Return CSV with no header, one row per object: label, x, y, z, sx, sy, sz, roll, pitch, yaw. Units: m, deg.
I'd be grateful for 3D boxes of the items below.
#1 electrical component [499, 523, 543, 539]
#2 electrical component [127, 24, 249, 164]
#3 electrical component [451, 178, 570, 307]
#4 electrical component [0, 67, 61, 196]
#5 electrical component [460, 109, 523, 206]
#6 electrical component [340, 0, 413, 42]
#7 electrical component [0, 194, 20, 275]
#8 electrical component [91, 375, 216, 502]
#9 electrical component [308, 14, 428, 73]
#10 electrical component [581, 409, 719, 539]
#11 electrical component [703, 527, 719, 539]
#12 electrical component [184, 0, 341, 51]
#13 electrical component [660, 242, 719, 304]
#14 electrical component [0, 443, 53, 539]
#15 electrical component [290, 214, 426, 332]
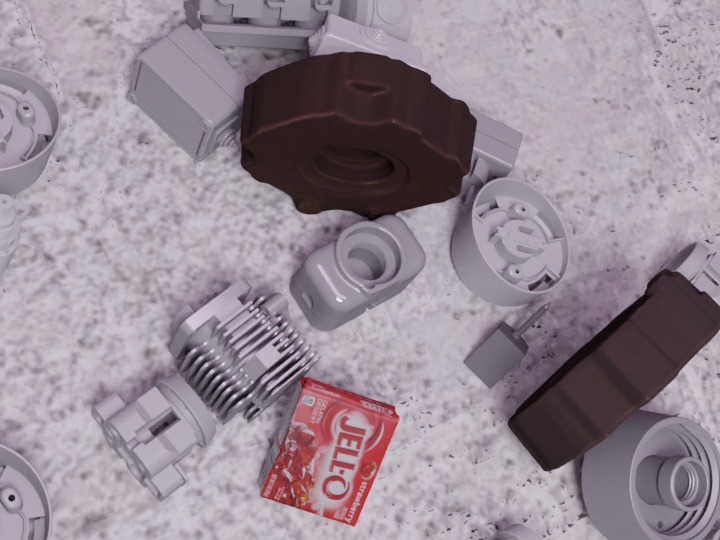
electrical component,0.109,0.218,0.781,0.055,0.048,0.066,-40,85,-22
electrical component,-0.126,-0.136,0.846,0.096,0.061,0.061,44,60,3
electrical component,0.125,-0.021,0.882,0.099,0.064,0.099,8,65,-16
electrical component,-0.269,-0.101,0.778,0.099,0.064,0.099,8,65,-17
electrical component,0.092,-0.089,0.911,0.066,0.047,0.076,24,61,-8
electrical component,0.008,-0.222,0.923,0.051,0.080,0.080,-1,67,-25
electrical component,-0.256,-0.026,0.744,0.040,0.078,0.040,18,50,-23
electrical component,-0.136,0.109,0.735,0.057,0.058,0.078,-37,83,-26
electrical component,-0.002,-0.150,0.877,0.100,0.099,0.048,18,35,-13
electrical component,0.231,0.161,0.822,0.108,0.060,0.108,3,83,-29
electrical component,0.291,0.220,0.835,0.048,0.062,0.048,8,65,-16
electrical component,-0.078,-0.220,0.893,0.121,0.063,0.078,-1,26,-20
electrical component,0.293,0.014,0.932,0.057,0.058,0.078,44,60,0
electrical component,-0.244,0.160,0.669,0.099,0.064,0.099,8,65,-16
electrical component,0.000,0.000,0.831,0.095,0.059,0.053,-28,78,-28
